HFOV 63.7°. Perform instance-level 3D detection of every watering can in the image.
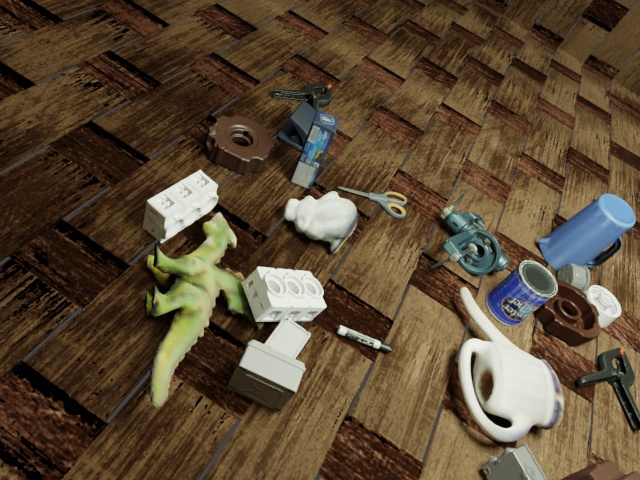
[{"bbox_3d":[0.398,0.265,1.108,0.224,0.102,0.356,20,46,-10],"label":"watering can"}]

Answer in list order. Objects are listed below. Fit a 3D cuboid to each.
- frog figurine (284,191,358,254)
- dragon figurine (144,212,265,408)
[{"bbox_3d":[0.004,-0.061,1.203,0.159,0.121,0.140,35,64,-9],"label":"frog figurine"},{"bbox_3d":[-0.204,0.113,0.968,0.242,0.120,0.420,9,49,-29],"label":"dragon figurine"}]
